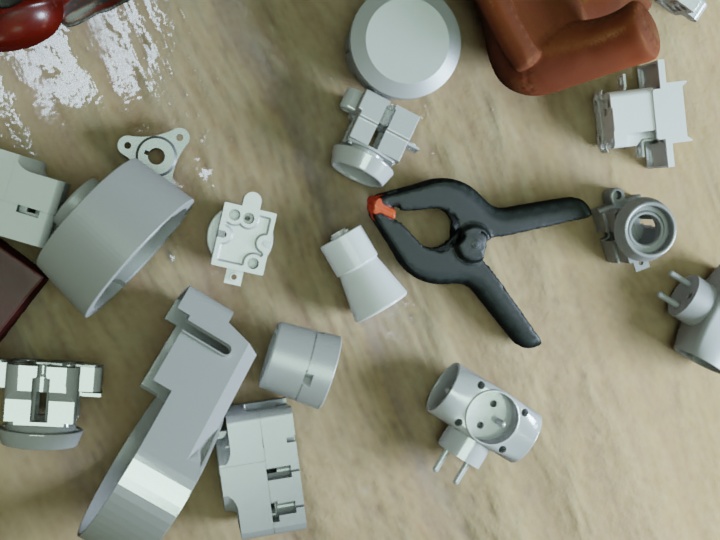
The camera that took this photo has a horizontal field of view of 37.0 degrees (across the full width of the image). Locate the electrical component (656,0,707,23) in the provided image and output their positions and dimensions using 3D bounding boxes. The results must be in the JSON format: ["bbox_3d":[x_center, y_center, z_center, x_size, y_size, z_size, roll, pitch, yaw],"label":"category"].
[{"bbox_3d":[0.246,-0.231,0.819,0.066,0.048,0.055,33,95,-10],"label":"electrical component"}]

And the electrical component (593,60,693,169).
[{"bbox_3d":[0.214,-0.116,0.822,0.064,0.042,0.081,-8,94,-6],"label":"electrical component"}]

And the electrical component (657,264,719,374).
[{"bbox_3d":[0.268,0.029,0.838,0.079,0.044,0.077,30,88,-10],"label":"electrical component"}]

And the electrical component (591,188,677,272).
[{"bbox_3d":[0.209,-0.031,0.818,0.048,0.055,0.066,-20,96,-8],"label":"electrical component"}]

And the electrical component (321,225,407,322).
[{"bbox_3d":[0.000,0.000,0.792,0.044,0.044,0.065,-30,93,-7],"label":"electrical component"}]

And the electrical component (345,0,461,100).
[{"bbox_3d":[0.029,-0.163,0.782,0.080,0.051,0.080,-1,93,-10],"label":"electrical component"}]

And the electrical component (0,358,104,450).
[{"bbox_3d":[-0.221,0.093,0.749,0.078,0.058,0.057,4,90,-11],"label":"electrical component"}]

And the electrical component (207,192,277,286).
[{"bbox_3d":[-0.085,-0.023,0.767,0.048,0.055,0.066,13,91,-10],"label":"electrical component"}]

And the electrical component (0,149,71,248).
[{"bbox_3d":[-0.250,-0.055,0.739,0.089,0.050,0.055,17,90,-11],"label":"electrical component"}]

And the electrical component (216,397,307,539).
[{"bbox_3d":[-0.074,0.143,0.781,0.056,0.050,0.089,-8,95,-10],"label":"electrical component"}]

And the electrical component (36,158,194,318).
[{"bbox_3d":[-0.171,-0.028,0.728,0.060,0.108,0.108,42,86,-4],"label":"electrical component"}]

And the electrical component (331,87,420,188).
[{"bbox_3d":[0.009,-0.094,0.786,0.066,0.048,0.055,26,81,-10],"label":"electrical component"}]

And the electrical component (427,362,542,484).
[{"bbox_3d":[0.084,0.123,0.811,0.077,0.044,0.079,32,87,-10],"label":"electrical component"}]

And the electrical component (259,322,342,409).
[{"bbox_3d":[-0.044,0.068,0.781,0.047,0.055,0.055,18,90,-7],"label":"electrical component"}]
